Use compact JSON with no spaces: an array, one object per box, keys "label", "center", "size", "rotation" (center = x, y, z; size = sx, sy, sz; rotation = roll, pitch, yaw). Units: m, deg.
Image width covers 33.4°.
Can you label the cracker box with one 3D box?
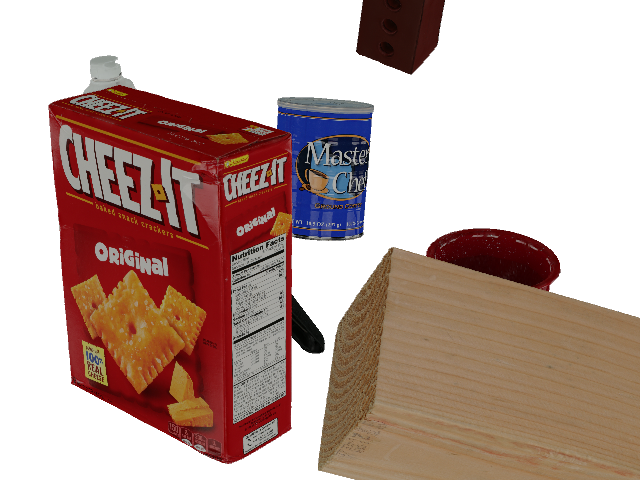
[{"label":"cracker box","center":[-0.100,0.020,0.707],"size":[0.164,0.214,0.071],"rotation":[19,30,36]}]

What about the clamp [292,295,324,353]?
[{"label":"clamp","center":[-0.059,0.035,0.995],"size":[0.036,0.210,0.164],"rotation":[-12,0,30]}]

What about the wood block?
[{"label":"wood block","center":[0.113,0.088,0.549],"size":[0.206,0.090,0.090],"rotation":[16,-36,-10]}]

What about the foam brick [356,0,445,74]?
[{"label":"foam brick","center":[0.065,-0.181,0.842],"size":[0.053,0.078,0.051],"rotation":[24,50,16]}]

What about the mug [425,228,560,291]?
[{"label":"mug","center":[0.115,0.043,0.772],"size":[0.093,0.081,0.117],"rotation":[-10,30,-20]}]

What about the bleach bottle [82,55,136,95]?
[{"label":"bleach bottle","center":[-0.213,-0.066,1.123],"size":[0.068,0.251,0.102],"rotation":[3,26,15]}]

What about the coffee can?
[{"label":"coffee can","center":[0.001,-0.079,1.144],"size":[0.103,0.140,0.103],"rotation":[4,12,-1]}]
